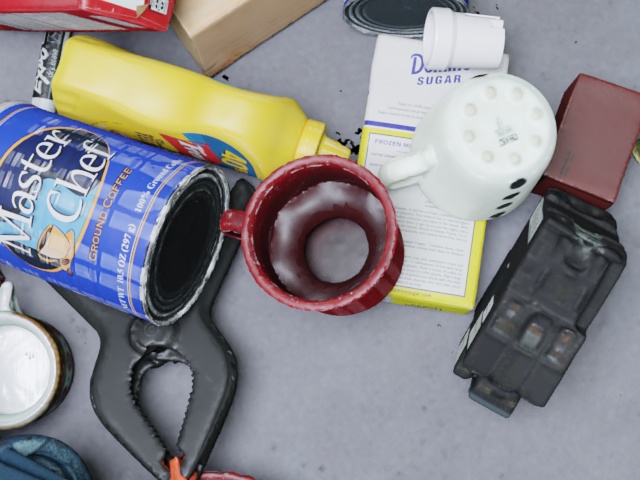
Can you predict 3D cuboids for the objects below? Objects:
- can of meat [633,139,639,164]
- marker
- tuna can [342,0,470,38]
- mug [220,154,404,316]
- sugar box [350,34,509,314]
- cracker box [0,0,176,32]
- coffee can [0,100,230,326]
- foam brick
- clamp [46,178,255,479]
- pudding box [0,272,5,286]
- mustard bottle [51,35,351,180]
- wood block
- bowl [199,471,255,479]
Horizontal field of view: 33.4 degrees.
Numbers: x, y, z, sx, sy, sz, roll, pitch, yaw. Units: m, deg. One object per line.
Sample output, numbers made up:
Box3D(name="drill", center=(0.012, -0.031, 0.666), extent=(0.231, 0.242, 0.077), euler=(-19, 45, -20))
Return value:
Box3D(name="can of meat", center=(0.263, -0.080, 0.699), extent=(0.057, 0.102, 0.084), euler=(44, 83, 6))
Box3D(name="marker", center=(-0.190, -0.115, 0.748), extent=(0.020, 0.020, 0.121), euler=(8, 83, 1))
Box3D(name="tuna can", center=(0.058, -0.166, 0.719), extent=(0.086, 0.086, 0.034), euler=(2, 80, 1))
Box3D(name="mug", center=(-0.004, 0.001, 0.658), extent=(0.117, 0.081, 0.093), euler=(7, 81, 14))
Box3D(name="sugar box", center=(0.069, -0.044, 0.724), extent=(0.093, 0.048, 0.176), euler=(10, 79, 2))
Box3D(name="cracker box", center=(-0.169, -0.216, 0.669), extent=(0.214, 0.071, 0.164), euler=(11, 92, 43))
Box3D(name="coffee can", center=(-0.141, -0.018, 0.659), extent=(0.140, 0.102, 0.103), euler=(19, 83, 16))
Box3D(name="foam brick", center=(0.181, -0.064, 0.721), extent=(0.053, 0.051, 0.078), euler=(22, 83, 4))
Box3D(name="clamp", center=(-0.116, 0.062, 0.693), extent=(0.164, 0.036, 0.210), euler=(-7, 64, 3))
Box3D(name="pudding box", center=(-0.270, 0.042, 0.692), extent=(0.113, 0.090, 0.039), euler=(-29, 84, -3))
Box3D(name="mustard bottle", center=(-0.073, -0.079, 0.703), extent=(0.191, 0.096, 0.058), euler=(17, 82, 3))
Box3D(name="wood block", center=(-0.020, -0.213, 0.723), extent=(0.206, 0.091, 0.090), euler=(-34, 82, -4))
Box3D(name="bowl", center=(-0.068, 0.228, 0.683), extent=(0.162, 0.055, 0.162), euler=(0, 82, 0))
